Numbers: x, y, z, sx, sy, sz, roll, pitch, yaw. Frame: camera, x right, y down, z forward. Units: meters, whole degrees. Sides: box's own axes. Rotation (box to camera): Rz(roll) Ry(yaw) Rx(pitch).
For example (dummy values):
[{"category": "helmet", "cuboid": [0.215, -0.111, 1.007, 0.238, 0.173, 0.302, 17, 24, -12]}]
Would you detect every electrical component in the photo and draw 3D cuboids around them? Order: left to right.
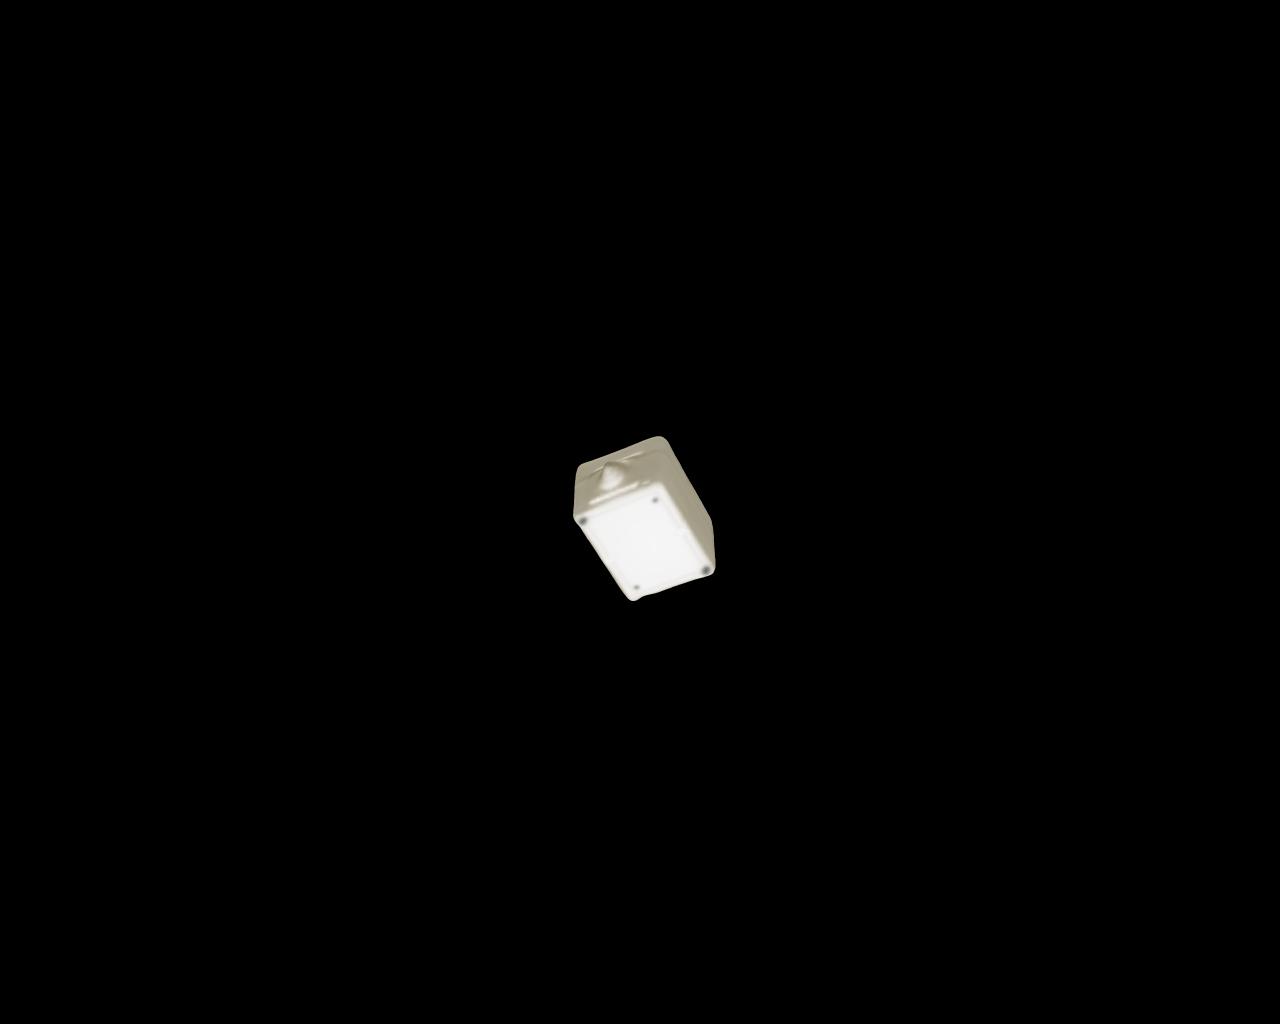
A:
[{"category": "electrical component", "cuboid": [0.001, -0.003, 0.650, 0.061, 0.096, 0.061, -21, 36, 16]}]
